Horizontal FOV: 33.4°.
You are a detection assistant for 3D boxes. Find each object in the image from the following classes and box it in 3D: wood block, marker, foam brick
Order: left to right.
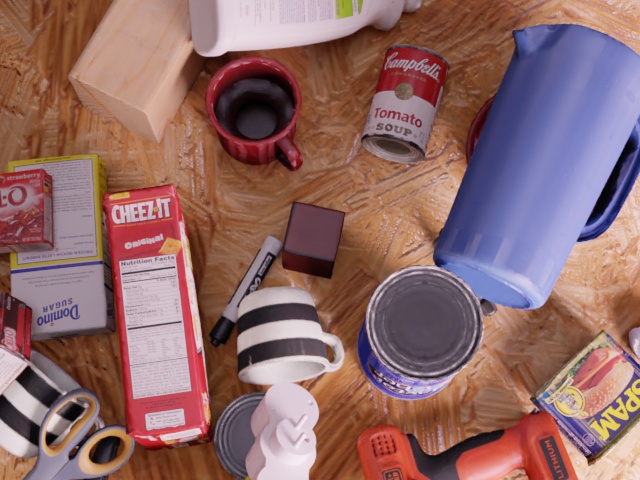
[{"bbox_3d":[-0.158,-0.216,1.081,0.090,0.091,0.206,26,77,6],"label":"wood block"},{"bbox_3d":[-0.074,0.051,1.048,0.020,0.020,0.121,29,77,7],"label":"marker"},{"bbox_3d":[-0.007,0.001,1.032,0.051,0.078,0.053,12,77,1],"label":"foam brick"}]

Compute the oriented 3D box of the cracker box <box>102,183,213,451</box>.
[{"bbox_3d":[-0.145,0.076,0.966,0.072,0.164,0.214,-8,76,-5],"label":"cracker box"}]

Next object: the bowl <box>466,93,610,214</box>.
[{"bbox_3d":[0.222,-0.077,1.066,0.162,0.055,0.162,0,75,-1],"label":"bowl"}]

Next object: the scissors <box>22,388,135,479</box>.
[{"bbox_3d":[-0.242,0.226,0.968,0.096,0.016,0.202,27,100,-22],"label":"scissors"}]

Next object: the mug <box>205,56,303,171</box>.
[{"bbox_3d":[-0.057,-0.116,1.060,0.093,0.081,0.117,-40,79,-10],"label":"mug"}]

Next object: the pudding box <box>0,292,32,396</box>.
[{"bbox_3d":[-0.306,0.114,0.960,0.039,0.090,0.113,35,106,-27],"label":"pudding box"}]

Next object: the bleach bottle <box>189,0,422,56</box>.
[{"bbox_3d":[-0.005,-0.236,1.064,0.250,0.068,0.102,-6,96,-32],"label":"bleach bottle"}]

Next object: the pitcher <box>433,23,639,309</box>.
[{"bbox_3d":[0.205,-0.059,0.971,0.149,0.145,0.242,23,78,16],"label":"pitcher"}]

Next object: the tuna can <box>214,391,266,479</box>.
[{"bbox_3d":[-0.056,0.187,1.005,0.086,0.034,0.086,0,75,-1],"label":"tuna can"}]

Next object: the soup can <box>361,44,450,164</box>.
[{"bbox_3d":[0.085,-0.136,1.075,0.068,0.068,0.102,16,76,3],"label":"soup can"}]

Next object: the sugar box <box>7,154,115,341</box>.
[{"bbox_3d":[-0.253,0.007,1.044,0.093,0.048,0.176,-5,78,1],"label":"sugar box"}]

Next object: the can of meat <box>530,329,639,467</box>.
[{"bbox_3d":[0.262,0.148,1.008,0.102,0.057,0.084,-41,77,-11],"label":"can of meat"}]

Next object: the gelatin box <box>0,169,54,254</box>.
[{"bbox_3d":[-0.301,-0.026,1.016,0.089,0.030,0.073,-6,76,7],"label":"gelatin box"}]

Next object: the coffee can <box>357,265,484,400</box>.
[{"bbox_3d":[0.088,0.088,0.977,0.103,0.140,0.103,0,75,-1],"label":"coffee can"}]

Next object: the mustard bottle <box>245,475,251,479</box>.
[{"bbox_3d":[-0.005,0.289,0.929,0.191,0.058,0.096,36,54,6],"label":"mustard bottle"}]

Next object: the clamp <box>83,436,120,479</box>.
[{"bbox_3d":[-0.226,0.290,0.974,0.210,0.036,0.165,-29,71,-7],"label":"clamp"}]

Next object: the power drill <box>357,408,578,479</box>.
[{"bbox_3d":[0.139,0.239,0.963,0.187,0.057,0.184,-12,59,-7],"label":"power drill"}]
